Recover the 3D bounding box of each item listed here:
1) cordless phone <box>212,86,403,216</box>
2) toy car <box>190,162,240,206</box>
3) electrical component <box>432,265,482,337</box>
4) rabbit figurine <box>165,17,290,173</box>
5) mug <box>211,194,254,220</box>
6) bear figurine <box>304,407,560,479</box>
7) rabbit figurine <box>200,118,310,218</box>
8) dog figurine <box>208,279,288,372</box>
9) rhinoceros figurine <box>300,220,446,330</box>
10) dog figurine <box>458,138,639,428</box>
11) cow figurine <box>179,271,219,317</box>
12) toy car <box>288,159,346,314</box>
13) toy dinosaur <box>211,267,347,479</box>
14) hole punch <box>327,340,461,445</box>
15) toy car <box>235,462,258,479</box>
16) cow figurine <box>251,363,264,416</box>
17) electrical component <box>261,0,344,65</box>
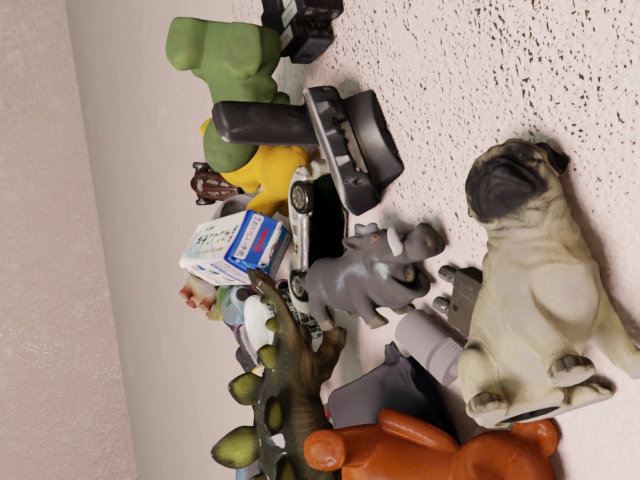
[{"bbox_3d":[-0.016,-0.096,0.576,0.089,0.184,0.146,-39,64,51],"label":"cordless phone"},{"bbox_3d":[-0.204,-0.103,1.028,0.202,0.053,0.089,18,110,58],"label":"toy car"},{"bbox_3d":[0.144,0.062,0.505,0.094,0.021,0.063,33,125,51],"label":"electrical component"},{"bbox_3d":[-0.107,-0.169,0.649,0.121,0.159,0.170,11,106,13],"label":"rabbit figurine"},{"bbox_3d":[-0.138,-0.021,0.923,0.109,0.081,0.107,46,157,-15],"label":"mug"},{"bbox_3d":[0.102,0.212,0.460,0.196,0.132,0.120,-9,82,34],"label":"bear figurine"},{"bbox_3d":[-0.079,-0.099,0.752,0.173,0.122,0.162,24,122,46],"label":"rabbit figurine"},{"bbox_3d":[-0.115,0.136,0.891,0.219,0.108,0.191,-24,79,63],"label":"dog figurine"},{"bbox_3d":[0.057,0.037,0.587,0.190,0.073,0.112,-25,80,48],"label":"rhinoceros figurine"},{"bbox_3d":[0.151,0.037,0.428,0.172,0.121,0.191,-49,44,43],"label":"dog figurine"},{"bbox_3d":[-0.202,0.068,1.008,0.127,0.085,0.194,-62,-5,-21],"label":"cow figurine"},{"bbox_3d":[-0.001,-0.002,0.684,0.056,0.073,0.201,26,119,55],"label":"toy car"},{"bbox_3d":[-0.021,0.259,0.618,0.105,0.198,0.471,-18,89,37],"label":"toy dinosaur"},{"bbox_3d":[0.089,0.194,0.590,0.116,0.092,0.142,-34,64,26],"label":"hole punch"},{"bbox_3d":[-0.099,0.432,0.942,0.103,0.109,0.161,100,160,-66],"label":"toy car"},{"bbox_3d":[-0.062,0.219,0.753,0.098,0.068,0.167,2,122,26],"label":"cow figurine"},{"bbox_3d":[-0.028,-0.293,0.671,0.115,0.058,0.134,-20,81,62],"label":"electrical component"}]
